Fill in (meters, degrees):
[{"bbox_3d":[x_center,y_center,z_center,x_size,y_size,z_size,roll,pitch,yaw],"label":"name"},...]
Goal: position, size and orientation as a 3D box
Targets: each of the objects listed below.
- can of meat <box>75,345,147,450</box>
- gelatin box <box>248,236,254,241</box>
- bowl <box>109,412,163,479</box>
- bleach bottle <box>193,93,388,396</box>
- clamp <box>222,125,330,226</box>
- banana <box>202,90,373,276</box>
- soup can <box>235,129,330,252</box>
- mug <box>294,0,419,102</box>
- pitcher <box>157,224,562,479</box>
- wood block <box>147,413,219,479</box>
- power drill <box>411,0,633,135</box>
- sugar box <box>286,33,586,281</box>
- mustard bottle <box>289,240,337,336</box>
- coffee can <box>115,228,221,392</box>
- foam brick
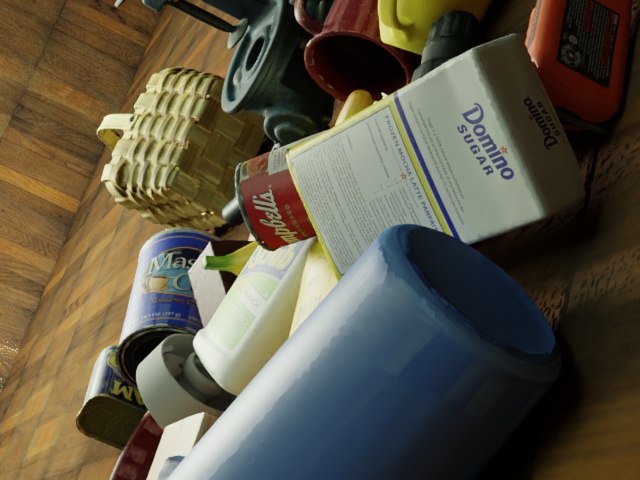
[{"bbox_3d":[-0.181,0.159,1.050,0.058,0.102,0.084,-56,18,29],"label":"can of meat"},{"bbox_3d":[-0.036,-0.004,0.975,0.089,0.030,0.073,-38,31,50],"label":"gelatin box"},{"bbox_3d":[-0.142,0.224,0.926,0.162,0.055,0.162,-54,21,30],"label":"bowl"},{"bbox_3d":[-0.005,0.001,0.828,0.251,0.068,0.103,-61,27,6],"label":"bleach bottle"},{"bbox_3d":[-0.028,-0.088,1.052,0.164,0.036,0.210,-66,20,-7],"label":"clamp"},{"bbox_3d":[-0.008,-0.031,0.875,0.198,0.069,0.037,-48,42,9],"label":"banana"},{"bbox_3d":[0.001,-0.039,0.743,0.102,0.068,0.068,-18,38,19],"label":"soup can"},{"bbox_3d":[0.033,-0.173,0.875,0.093,0.117,0.081,-43,23,59],"label":"mug"},{"bbox_3d":[0.014,0.120,0.541,0.243,0.149,0.145,-53,6,23],"label":"pitcher"},{"bbox_3d":[-0.084,0.230,0.700,0.090,0.090,0.206,-32,37,60],"label":"wood block"},{"bbox_3d":[0.110,-0.098,0.654,0.188,0.057,0.184,-39,35,59],"label":"power drill"},{"bbox_3d":[0.057,-0.038,0.595,0.048,0.093,0.177,-25,2,-39],"label":"sugar box"},{"bbox_3d":[0.005,0.085,0.695,0.096,0.058,0.191,-36,34,53],"label":"mustard bottle"},{"bbox_3d":[-0.136,0.071,1.038,0.103,0.102,0.140,-52,22,35],"label":"coffee can"},{"bbox_3d":[-0.074,0.046,0.928,0.051,0.052,0.078,-48,53,43],"label":"foam brick"}]
